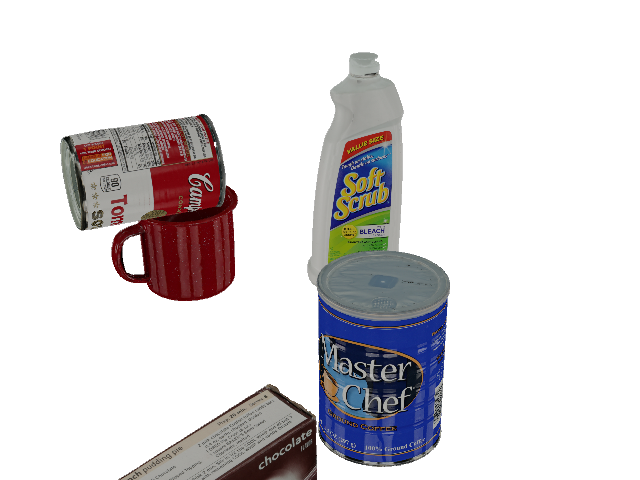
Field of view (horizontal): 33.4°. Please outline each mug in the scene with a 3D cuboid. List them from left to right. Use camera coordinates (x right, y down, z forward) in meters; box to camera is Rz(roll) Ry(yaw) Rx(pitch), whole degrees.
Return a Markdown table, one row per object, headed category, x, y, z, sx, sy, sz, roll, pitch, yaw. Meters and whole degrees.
| category | x | y | z | sx | sy | sz | roll | pitch | yaw |
| --- | --- | --- | --- | --- | --- | --- | --- | --- | --- |
| mug | -0.128 | 0.004 | 0.942 | 0.117 | 0.081 | 0.093 | -18 | 32 | -29 |

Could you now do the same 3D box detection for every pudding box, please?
| category | x | y | z | sx | sy | sz | roll | pitch | yaw |
| --- | --- | --- | --- | --- | --- | --- | --- | --- | --- |
| pudding box | -0.052 | 0.132 | 0.498 | 0.113 | 0.090 | 0.039 | -31 | 46 | -34 |

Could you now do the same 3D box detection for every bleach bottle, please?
| category | x | y | z | sx | sy | sz | roll | pitch | yaw |
| --- | --- | --- | --- | --- | --- | --- | --- | --- | --- |
| bleach bottle | 0.036 | -0.074 | 1.139 | 0.102 | 0.251 | 0.068 | -2 | 24 | -5 |

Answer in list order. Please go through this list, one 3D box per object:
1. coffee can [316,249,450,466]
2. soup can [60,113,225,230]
| category | x | y | z | sx | sy | sz | roll | pitch | yaw |
| --- | --- | --- | --- | --- | --- | --- | --- | --- | --- |
| coffee can | 0.048 | 0.092 | 0.850 | 0.103 | 0.140 | 0.103 | 0 | 26 | 0 |
| soup can | -0.125 | -0.048 | 0.751 | 0.102 | 0.068 | 0.069 | -11 | 4 | -20 |
